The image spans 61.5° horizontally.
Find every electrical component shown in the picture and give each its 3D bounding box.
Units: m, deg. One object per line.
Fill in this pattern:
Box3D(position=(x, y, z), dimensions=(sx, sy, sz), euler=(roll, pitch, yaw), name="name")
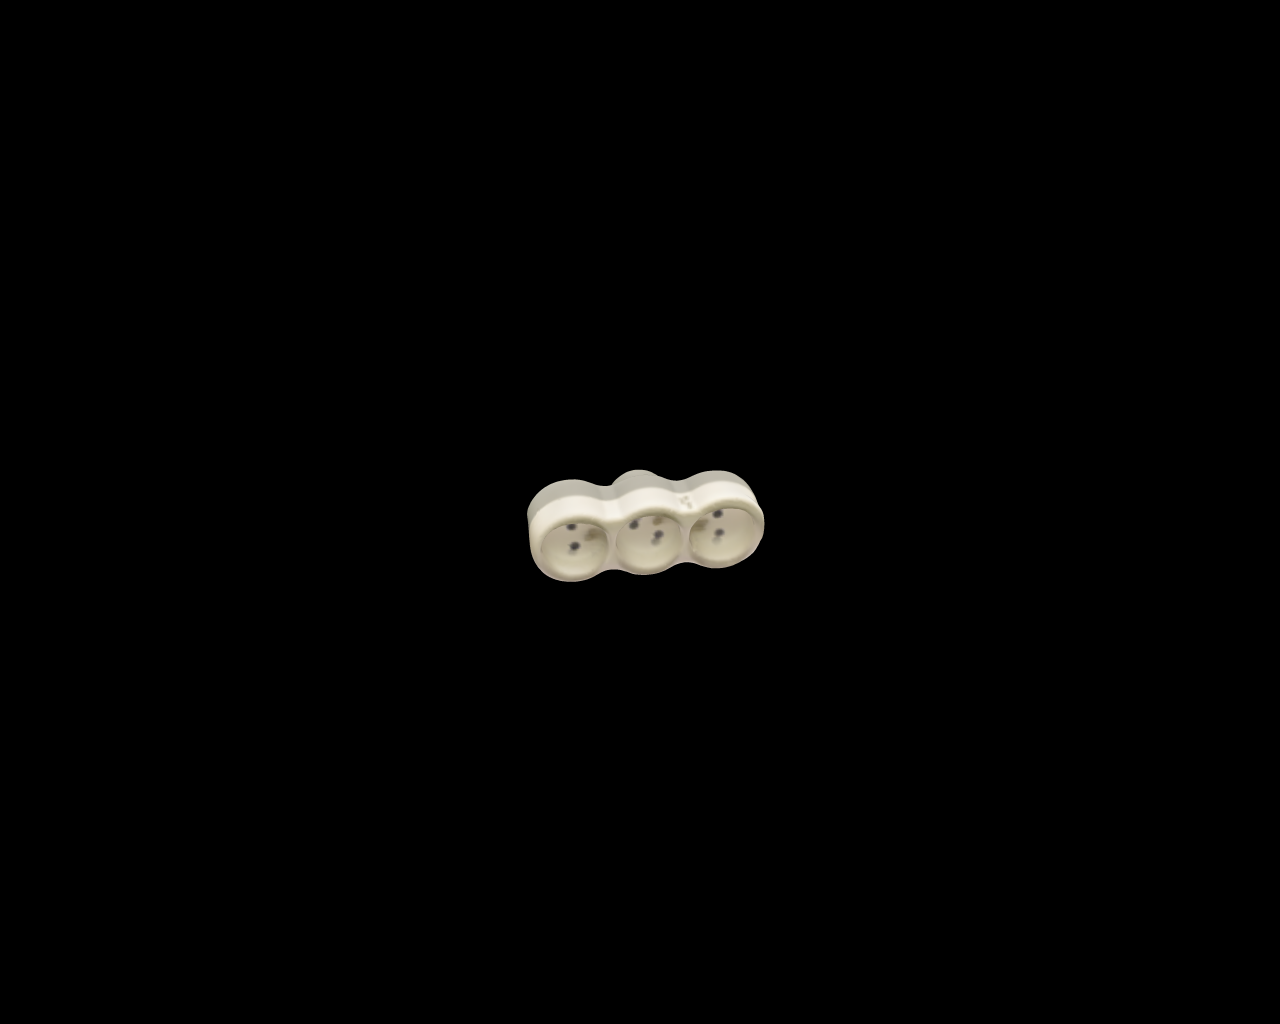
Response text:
Box3D(position=(0.001, -0.003, 0.650), dimensions=(0.138, 0.052, 0.074), euler=(-5, 36, -7), name="electrical component")
